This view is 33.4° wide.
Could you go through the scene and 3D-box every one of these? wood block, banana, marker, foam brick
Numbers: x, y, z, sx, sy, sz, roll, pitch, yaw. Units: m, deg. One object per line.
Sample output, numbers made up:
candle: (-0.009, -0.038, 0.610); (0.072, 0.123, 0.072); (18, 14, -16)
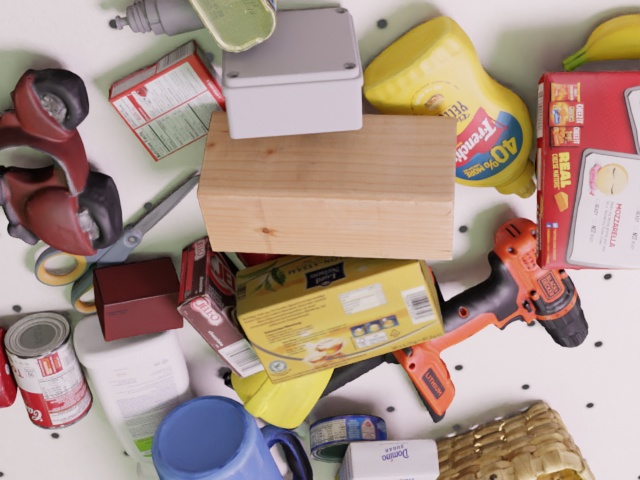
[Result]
wood block: (0.010, -0.045, 0.897); (0.206, 0.090, 0.091); (2, 147, 7)
banana: (0.310, -0.153, 0.918); (0.197, 0.037, 0.070); (14, 143, -12)
marker: (-0.058, 0.176, 1.152); (0.020, 0.020, 0.121); (-38, 120, 23)
foam brick: (-0.173, 0.056, 1.020); (0.078, 0.051, 0.053); (-8, 135, -17)

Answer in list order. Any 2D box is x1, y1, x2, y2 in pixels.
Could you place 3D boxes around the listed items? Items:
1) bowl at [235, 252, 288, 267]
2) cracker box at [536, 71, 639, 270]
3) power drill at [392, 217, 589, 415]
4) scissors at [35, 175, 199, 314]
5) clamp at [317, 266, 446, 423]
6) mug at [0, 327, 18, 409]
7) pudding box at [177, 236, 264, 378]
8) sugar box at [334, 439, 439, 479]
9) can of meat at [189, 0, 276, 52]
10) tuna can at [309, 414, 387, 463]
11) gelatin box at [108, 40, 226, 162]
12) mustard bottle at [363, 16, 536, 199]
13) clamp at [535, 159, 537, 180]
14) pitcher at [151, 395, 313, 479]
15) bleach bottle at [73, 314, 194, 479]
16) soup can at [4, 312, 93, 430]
bowl: (-0.007, 0.001, 1.001); (0.162, 0.055, 0.162); (-2, 127, -3)
cracker box: (0.289, -0.056, 0.885); (0.214, 0.072, 0.164); (0, 93, 7)
power drill: (0.168, 0.087, 1.049); (0.187, 0.057, 0.184); (-38, 127, -1)
scissors: (-0.198, -0.005, 1.006); (0.096, 0.016, 0.202); (21, 124, -25)
clamp: (0.087, 0.115, 1.104); (0.164, 0.036, 0.210); (14, 128, -16)
mug: (-0.350, 0.119, 1.055); (0.081, 0.093, 0.117); (-8, 102, -4)
pudding box: (-0.090, 0.064, 1.022); (0.039, 0.090, 0.113); (-24, 125, 16)
sugar box: (0.068, 0.260, 1.163); (0.093, 0.048, 0.176); (-1, 152, -7)
can of meat: (-0.073, -0.206, 0.821); (0.057, 0.084, 0.102); (-24, 125, 15)
tuna can: (0.031, 0.216, 1.158); (0.086, 0.034, 0.086); (-3, 155, -2)
gelatin box: (-0.126, -0.119, 0.919); (0.089, 0.030, 0.073); (-26, 126, 15)
mustard bottle: (0.130, -0.100, 0.930); (0.096, 0.058, 0.191); (-33, 123, 24)
clamp: (0.244, -0.045, 0.990); (0.120, 0.039, 0.171); (-44, 119, 13)
pitcher: (-0.087, 0.267, 1.125); (0.145, 0.149, 0.243); (-11, 134, 3)
bleach bottle: (-0.182, 0.182, 1.119); (0.102, 0.068, 0.251); (-13, 130, -9)
soup can: (-0.272, 0.132, 1.075); (0.068, 0.068, 0.102); (-6, 127, 1)
